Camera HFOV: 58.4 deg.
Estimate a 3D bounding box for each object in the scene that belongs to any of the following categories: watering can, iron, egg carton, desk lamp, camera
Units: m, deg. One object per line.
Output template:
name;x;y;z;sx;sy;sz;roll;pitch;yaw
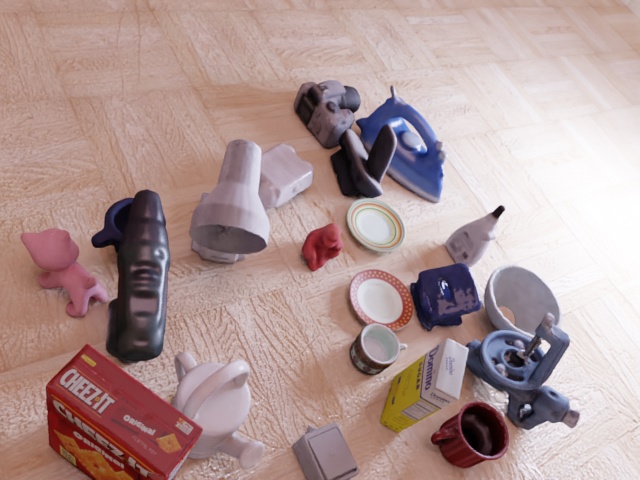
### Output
watering can;-0.137;0.220;0.761;0.173;0.194;0.101;34;50;2
iron;0.205;-0.213;1.260;0.119;0.141;0.258;-32;73;-37
egg carton;-0.085;-0.122;1.112;0.107;0.069;0.151;43;51;9
desk lamp;-0.149;-0.048;0.936;0.118;0.213;0.203;12;52;-16
camera;0.036;-0.297;1.271;0.137;0.100;0.143;-23;68;-34

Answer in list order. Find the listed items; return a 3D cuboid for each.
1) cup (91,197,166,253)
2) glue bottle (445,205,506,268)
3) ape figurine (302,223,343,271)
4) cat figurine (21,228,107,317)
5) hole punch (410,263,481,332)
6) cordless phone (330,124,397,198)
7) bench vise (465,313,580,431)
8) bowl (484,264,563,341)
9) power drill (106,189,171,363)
cup;-0.307;-0.001;0.909;0.118;0.095;0.091;-31;73;-37
glue bottle;0.318;-0.014;1.146;0.037;0.173;0.078;-11;61;-30
ape figurine;0.010;0.004;1.049;0.078;0.092;0.076;5;55;-21
cat figurine;-0.372;0.035;0.840;0.127;0.117;0.067;39;50;6
hole punch;0.235;0.105;1.077;0.101;0.091;0.108;1;56;-23
cordless phone;0.102;-0.187;1.166;0.094;0.185;0.147;-7;59;-27
bench vise;0.372;0.216;0.975;0.207;0.219;0.122;31;50;0
bowl;0.387;0.136;1.133;0.168;0.074;0.167;12;53;-16
power drill;-0.255;0.074;0.805;0.076;0.208;0.229;3;55;-22
